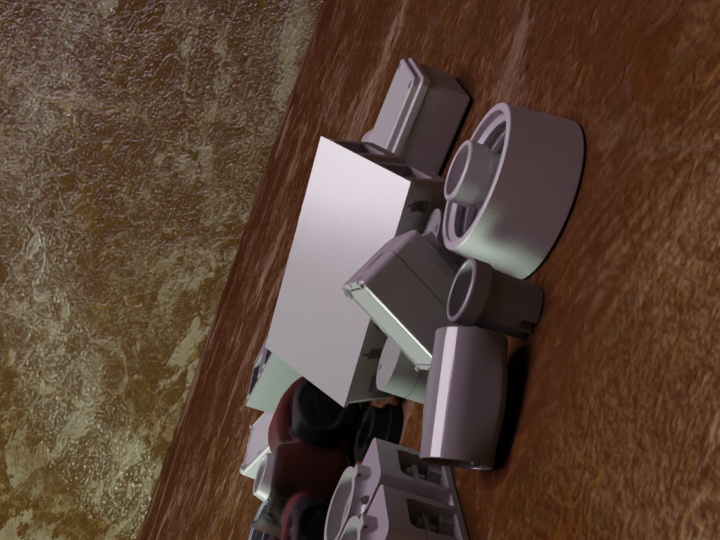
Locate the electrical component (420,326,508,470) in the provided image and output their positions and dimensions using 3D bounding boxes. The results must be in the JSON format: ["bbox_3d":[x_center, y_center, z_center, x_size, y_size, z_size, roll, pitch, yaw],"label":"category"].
[{"bbox_3d":[0.060,0.080,0.645,0.079,0.043,0.077,104,175,-74],"label":"electrical component"}]

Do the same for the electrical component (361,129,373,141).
[{"bbox_3d":[0.017,-0.093,1.098,0.054,0.059,0.095,175,113,-78],"label":"electrical component"}]

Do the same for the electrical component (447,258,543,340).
[{"bbox_3d":[0.080,0.019,0.641,0.040,0.046,0.040,-161,90,-79],"label":"electrical component"}]

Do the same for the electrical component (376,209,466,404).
[{"bbox_3d":[0.036,0.021,0.780,0.052,0.074,0.138,178,110,-78],"label":"electrical component"}]

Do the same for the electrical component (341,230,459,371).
[{"bbox_3d":[0.045,0.024,0.720,0.061,0.096,0.062,-45,6,-12],"label":"electrical component"}]

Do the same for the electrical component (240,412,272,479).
[{"bbox_3d":[-0.073,0.175,1.103,0.096,0.061,0.061,-48,24,44],"label":"electrical component"}]

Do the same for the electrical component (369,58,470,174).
[{"bbox_3d":[0.051,-0.132,1.004,0.108,0.056,0.108,-101,32,-69],"label":"electrical component"}]

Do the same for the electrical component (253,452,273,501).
[{"bbox_3d":[-0.071,0.205,1.042,0.048,0.055,0.066,167,121,-77],"label":"electrical component"}]

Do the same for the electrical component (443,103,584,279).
[{"bbox_3d":[0.089,-0.054,0.681,0.108,0.060,0.108,-161,90,-79],"label":"electrical component"}]

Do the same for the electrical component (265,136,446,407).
[{"bbox_3d":[0.000,0.000,0.862,0.105,0.060,0.186,32,113,41],"label":"electrical component"}]

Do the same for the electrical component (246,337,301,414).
[{"bbox_3d":[-0.041,0.075,1.019,0.061,0.089,0.150,-83,16,-46],"label":"electrical component"}]

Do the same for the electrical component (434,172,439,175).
[{"bbox_3d":[0.035,-0.036,0.930,0.099,0.048,0.099,-100,31,-60],"label":"electrical component"}]

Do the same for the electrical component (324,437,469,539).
[{"bbox_3d":[-0.001,0.213,0.680,0.105,0.060,0.186,-100,31,-68],"label":"electrical component"}]
